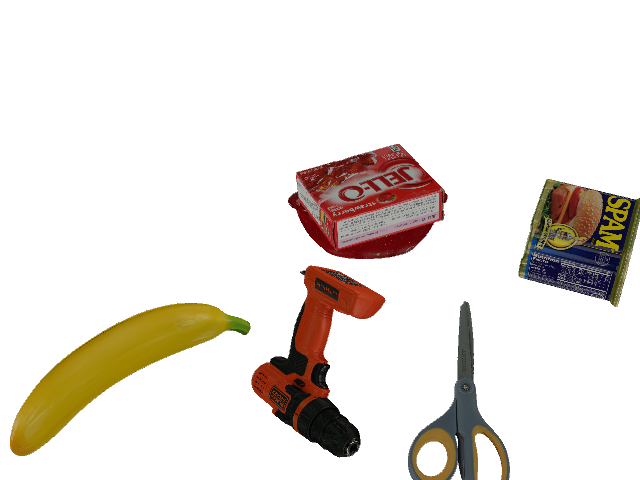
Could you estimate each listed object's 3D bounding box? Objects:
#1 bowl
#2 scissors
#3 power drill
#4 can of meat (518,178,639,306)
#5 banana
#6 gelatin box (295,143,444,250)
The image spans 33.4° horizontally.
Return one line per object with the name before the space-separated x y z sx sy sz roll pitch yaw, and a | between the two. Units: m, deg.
bowl | 0.049 -0.019 1.082 0.162 0.055 0.162 -2 14 0
scissors | 0.113 0.144 0.960 0.096 0.202 0.016 -7 -37 -8
power drill | 0.006 0.136 1.239 0.057 0.188 0.185 15 11 -44
can of meat | 0.220 -0.001 0.898 0.084 0.057 0.102 15 45 15
banana | -0.147 0.093 0.770 0.198 0.069 0.037 -27 39 -2
gelatin box | 0.036 -0.034 0.782 0.089 0.030 0.073 -17 37 -15
